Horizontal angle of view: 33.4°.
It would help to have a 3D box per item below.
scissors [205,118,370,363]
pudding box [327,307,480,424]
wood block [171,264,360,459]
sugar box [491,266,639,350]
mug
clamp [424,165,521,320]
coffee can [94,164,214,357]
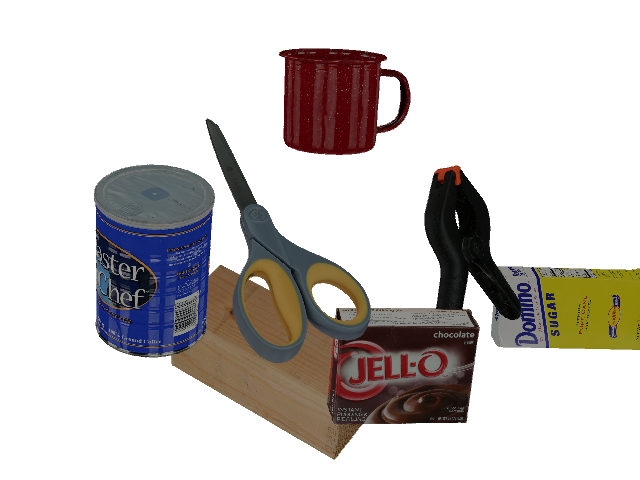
[{"bbox_3d":[-0.023,-0.005,0.695,0.096,0.202,0.016,6,-43,-17],"label":"scissors"},{"bbox_3d":[0.065,0.100,0.854,0.113,0.090,0.039,0,26,-8],"label":"pudding box"},{"bbox_3d":[-0.045,0.122,1.101,0.206,0.090,0.090,27,48,20],"label":"wood block"},{"bbox_3d":[0.296,0.081,1.271,0.176,0.093,0.048,0,18,-4],"label":"sugar box"},{"bbox_3d":[0.021,-0.121,0.930,0.117,0.081,0.093,-1,16,-12],"label":"mug"},{"bbox_3d":[0.133,0.017,1.028,0.039,0.171,0.120,-14,10,43],"label":"clamp"},{"bbox_3d":[-0.149,0.018,0.949,0.102,0.140,0.103,5,31,-3],"label":"coffee can"}]
